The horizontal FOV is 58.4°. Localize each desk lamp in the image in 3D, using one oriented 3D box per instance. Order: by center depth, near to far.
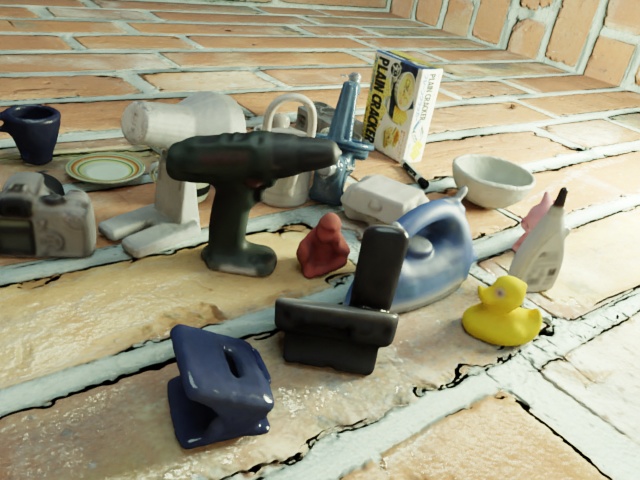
[{"bbox_3d":[-0.215,-0.109,0.849,0.117,0.213,0.204,26,34,27],"label":"desk lamp"}]

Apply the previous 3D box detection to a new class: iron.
[{"bbox_3d":[0.130,0.011,0.813,0.118,0.141,0.259,31,36,33],"label":"iron"}]

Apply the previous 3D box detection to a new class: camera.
[{"bbox_3d":[-0.389,-0.049,0.808,0.143,0.101,0.136,2,30,-13],"label":"camera"}]

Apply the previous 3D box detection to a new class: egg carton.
[{"bbox_3d":[0.115,-0.061,1.006,0.150,0.069,0.107,24,33,24],"label":"egg carton"}]

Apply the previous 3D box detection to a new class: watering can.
[{"bbox_3d":[-0.062,-0.168,1.015,0.101,0.194,0.172,-13,36,-33],"label":"watering can"}]

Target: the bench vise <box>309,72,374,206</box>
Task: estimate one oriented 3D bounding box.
[{"bbox_3d":[0.048,-0.184,1.048,0.121,0.220,0.207,5,30,-7],"label":"bench vise"}]

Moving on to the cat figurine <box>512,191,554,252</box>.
[{"bbox_3d":[0.384,-0.030,0.981,0.067,0.118,0.128,25,33,25],"label":"cat figurine"}]

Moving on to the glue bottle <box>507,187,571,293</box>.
[{"bbox_3d":[0.340,-0.001,0.862,0.078,0.173,0.037,-2,31,-19],"label":"glue bottle"}]

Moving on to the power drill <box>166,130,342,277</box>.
[{"bbox_3d":[-0.097,-0.057,0.797,0.229,0.208,0.075,8,30,-2],"label":"power drill"}]

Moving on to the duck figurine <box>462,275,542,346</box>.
[{"bbox_3d":[0.251,0.089,0.769,0.104,0.086,0.077,8,30,-2],"label":"duck figurine"}]

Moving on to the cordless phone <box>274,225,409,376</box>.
[{"bbox_3d":[0.025,0.055,0.662,0.147,0.185,0.094,7,30,-5],"label":"cordless phone"}]

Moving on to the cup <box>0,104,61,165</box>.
[{"bbox_3d":[-0.516,-0.181,1.006,0.118,0.095,0.091,-8,34,-28],"label":"cup"}]

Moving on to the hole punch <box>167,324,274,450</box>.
[{"bbox_3d":[-0.099,0.138,0.577,0.101,0.091,0.108,-5,32,-23],"label":"hole punch"}]

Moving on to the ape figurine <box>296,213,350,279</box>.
[{"bbox_3d":[0.008,0.003,0.841,0.077,0.092,0.076,12,30,5],"label":"ape figurine"}]

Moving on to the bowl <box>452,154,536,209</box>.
[{"bbox_3d":[0.339,-0.109,1.150,0.167,0.075,0.167,7,30,-4],"label":"bowl"}]
